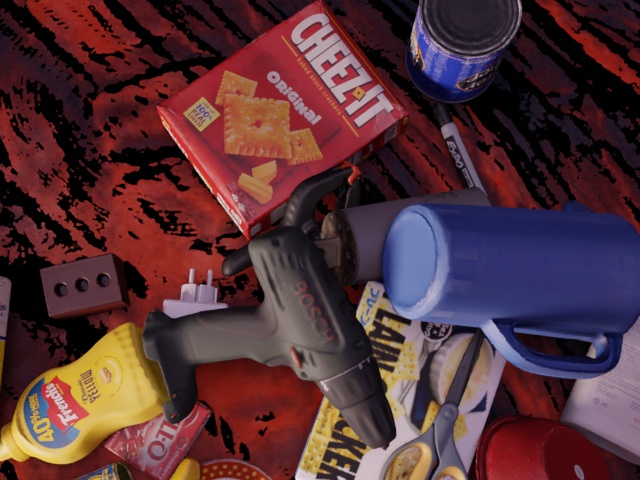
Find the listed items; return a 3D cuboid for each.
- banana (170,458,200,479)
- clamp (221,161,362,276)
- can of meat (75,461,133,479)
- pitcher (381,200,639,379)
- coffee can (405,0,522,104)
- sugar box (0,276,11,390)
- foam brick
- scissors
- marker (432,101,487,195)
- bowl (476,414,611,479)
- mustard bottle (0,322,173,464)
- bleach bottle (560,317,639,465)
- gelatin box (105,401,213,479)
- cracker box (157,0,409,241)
[{"bbox_3d":[-0.125,0.316,1.040,0.069,0.037,0.198,-15,80,-18],"label":"banana"},{"bbox_3d":[-0.007,0.001,1.093,0.171,0.039,0.120,-47,124,1],"label":"clamp"},{"bbox_3d":[-0.218,0.279,1.052,0.084,0.057,0.102,-23,80,-1],"label":"can of meat"},{"bbox_3d":[0.186,0.038,1.018,0.242,0.149,0.145,5,110,-29],"label":"pitcher"},{"bbox_3d":[0.146,-0.213,1.114,0.103,0.140,0.103,0,79,-1],"label":"coffee can"},{"bbox_3d":[-0.367,0.122,1.079,0.093,0.048,0.176,-1,76,22],"label":"sugar box"},{"bbox_3d":[-0.241,0.050,1.103,0.078,0.051,0.053,-14,80,-4],"label":"foam brick"},{"bbox_3d":[0.135,0.185,1.031,0.096,0.016,0.201,39,81,3],"label":"scissors"},{"bbox_3d":[0.150,-0.095,1.152,0.020,0.020,0.121,-21,80,-5],"label":"marker"},{"bbox_3d":[0.229,0.232,1.024,0.162,0.055,0.162,22,48,-26],"label":"bowl"},{"bbox_3d":[-0.245,0.168,1.065,0.192,0.058,0.096,-31,63,8],"label":"mustard bottle"},{"bbox_3d":[0.342,0.096,1.096,0.102,0.068,0.250,28,77,3],"label":"bleach bottle"},{"bbox_3d":[-0.163,0.192,1.086,0.073,0.030,0.089,32,80,6],"label":"gelatin box"},{"bbox_3d":[-0.038,-0.129,1.131,0.213,0.072,0.164,-35,82,-8],"label":"cracker box"}]
